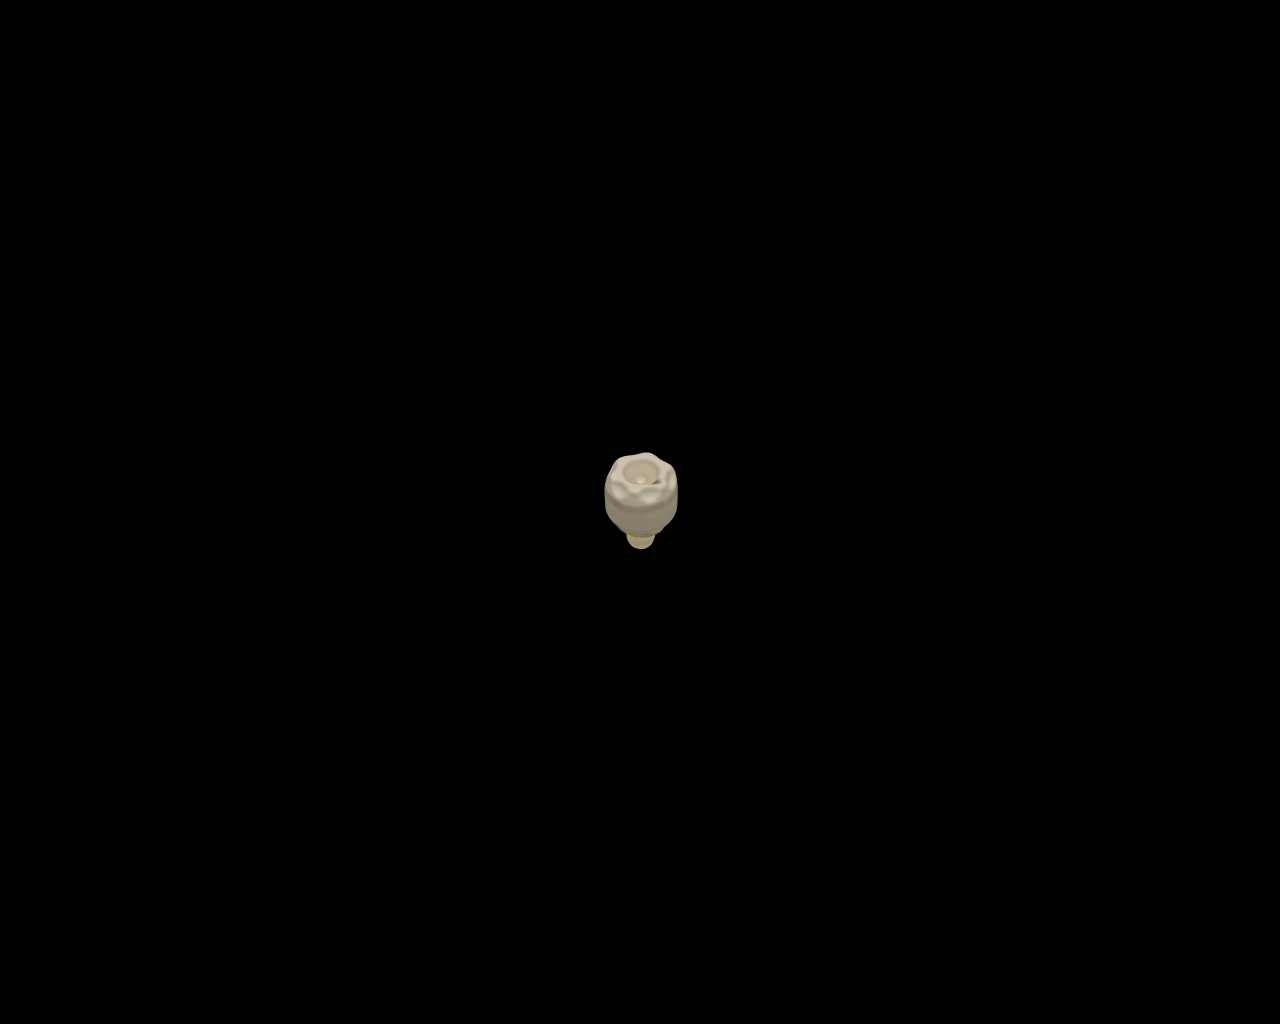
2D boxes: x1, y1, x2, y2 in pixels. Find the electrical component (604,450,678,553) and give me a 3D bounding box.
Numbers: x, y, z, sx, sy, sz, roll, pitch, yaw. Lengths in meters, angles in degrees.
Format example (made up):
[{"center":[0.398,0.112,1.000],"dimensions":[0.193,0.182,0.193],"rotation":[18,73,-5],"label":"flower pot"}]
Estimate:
[{"center":[0.001,-0.003,0.650],"dimensions":[0.043,0.062,0.043],"rotation":[0,44,0],"label":"electrical component"}]
